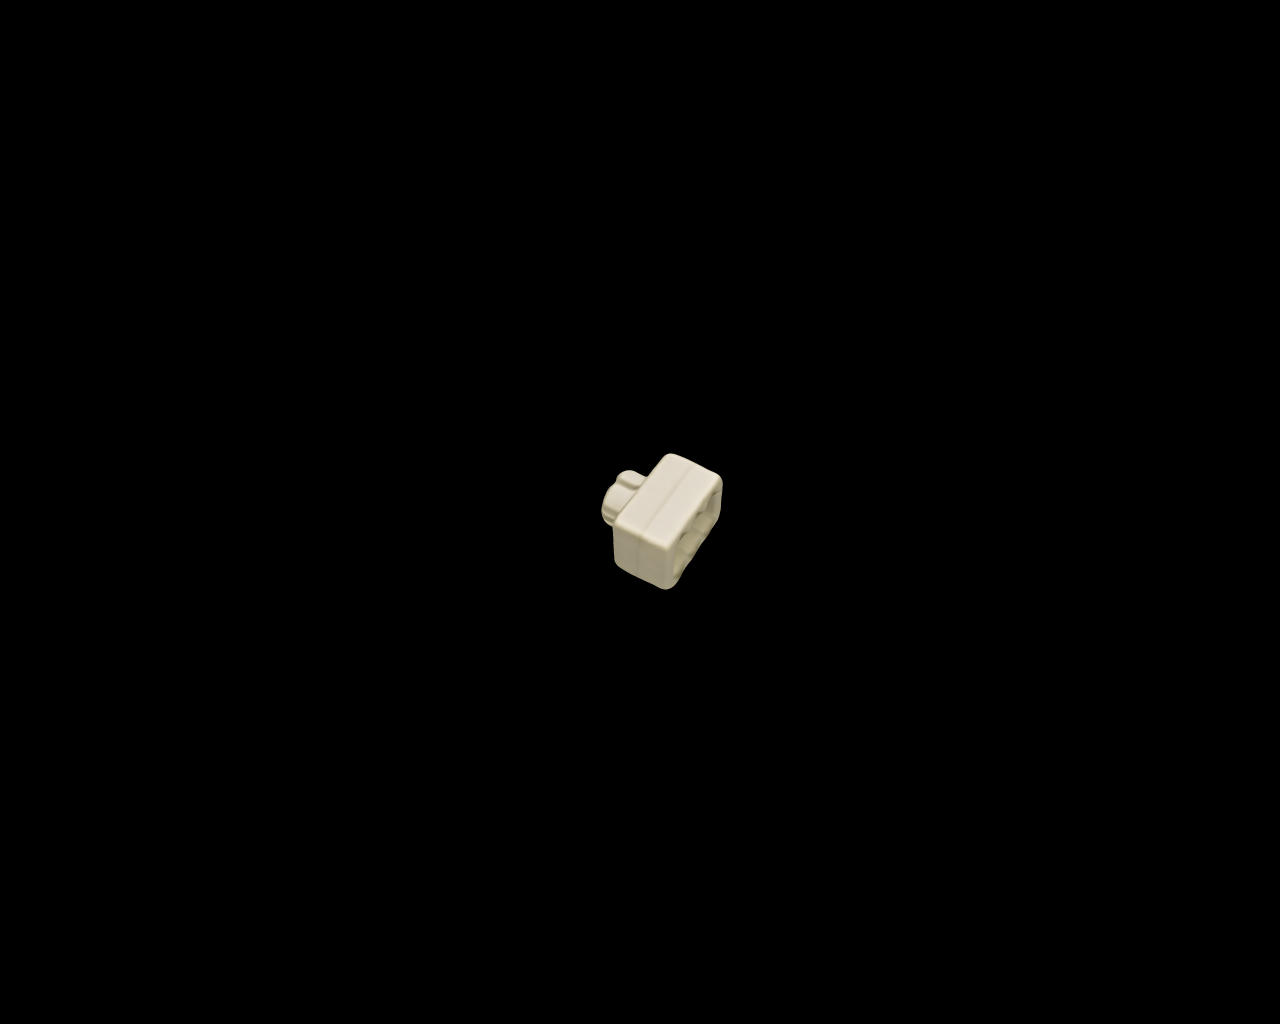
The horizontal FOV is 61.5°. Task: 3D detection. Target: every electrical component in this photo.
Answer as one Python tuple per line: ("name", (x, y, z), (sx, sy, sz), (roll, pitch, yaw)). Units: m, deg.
("electrical component", (0.001, -0.003, 0.650), (0.077, 0.066, 0.047), (27, -32, 18))
